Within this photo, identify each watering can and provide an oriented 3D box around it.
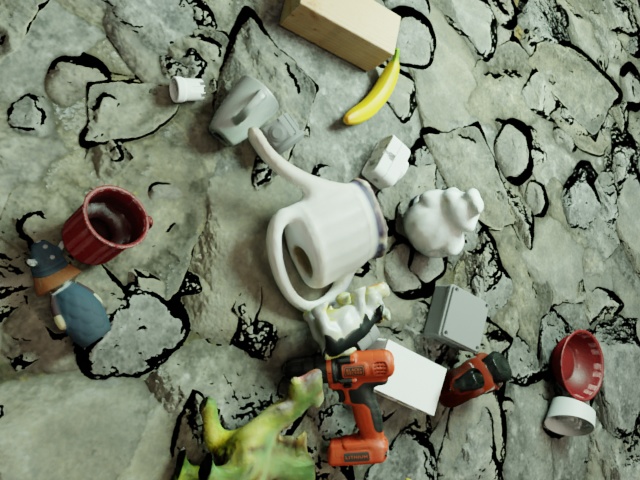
[{"bbox_3d":[0.003,-0.044,0.867,0.227,0.104,0.342,-25,114,-30],"label":"watering can"}]

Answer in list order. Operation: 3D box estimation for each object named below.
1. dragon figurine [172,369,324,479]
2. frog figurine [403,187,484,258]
[{"bbox_3d":[-0.102,0.378,0.771,0.241,0.123,0.411,21,89,-33],"label":"dragon figurine"},{"bbox_3d":[0.242,-0.034,0.992,0.124,0.158,0.137,-19,94,-29],"label":"frog figurine"}]
